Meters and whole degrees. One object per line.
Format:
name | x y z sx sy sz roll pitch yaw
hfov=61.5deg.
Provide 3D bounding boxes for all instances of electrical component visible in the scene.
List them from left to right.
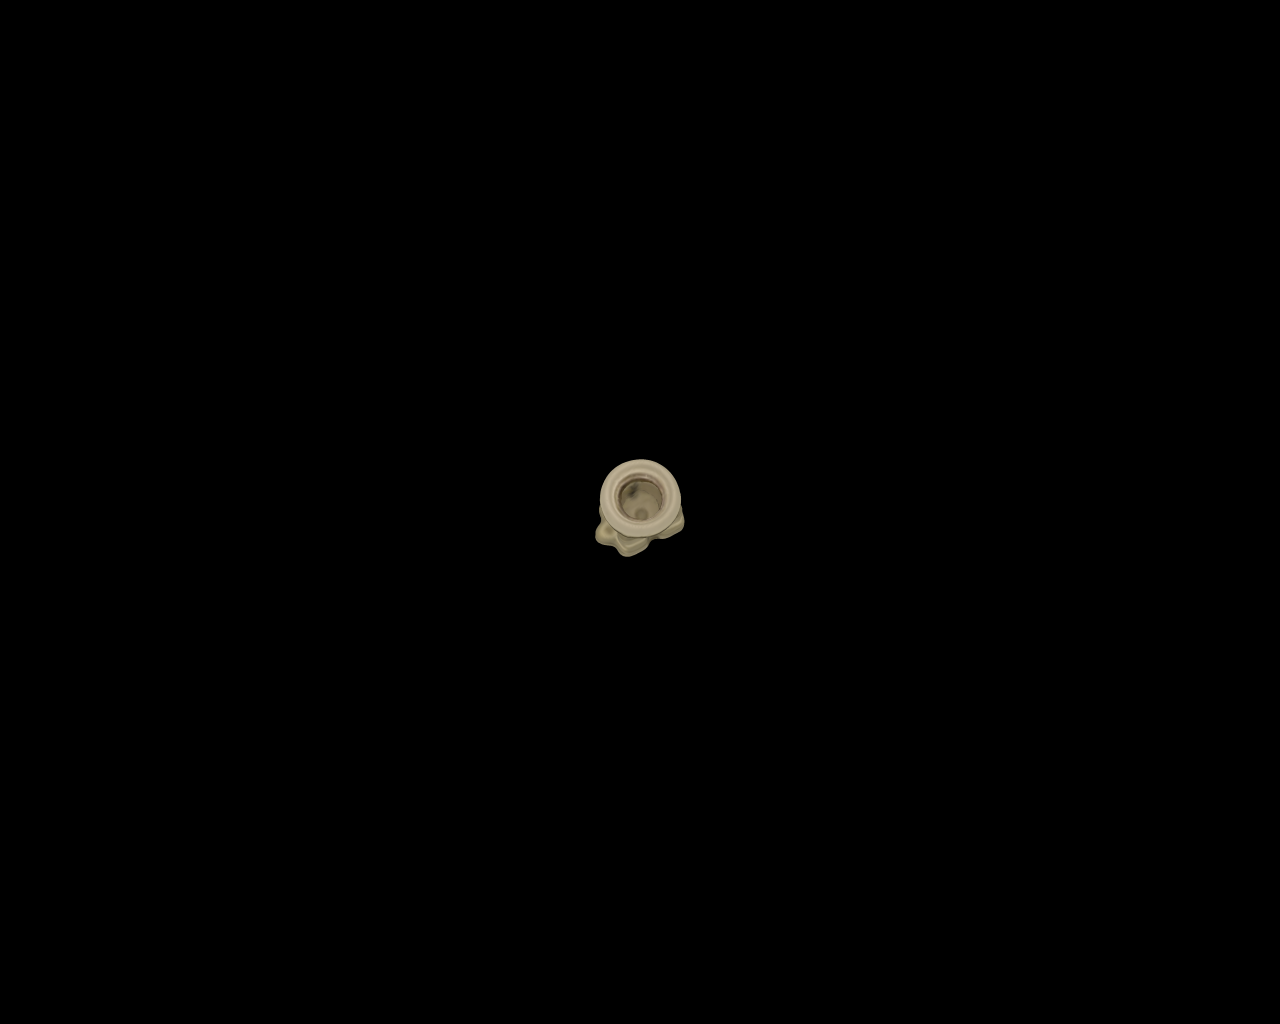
electrical component | 0.001 -0.003 0.650 0.066 0.048 0.055 -27 -14 -7
